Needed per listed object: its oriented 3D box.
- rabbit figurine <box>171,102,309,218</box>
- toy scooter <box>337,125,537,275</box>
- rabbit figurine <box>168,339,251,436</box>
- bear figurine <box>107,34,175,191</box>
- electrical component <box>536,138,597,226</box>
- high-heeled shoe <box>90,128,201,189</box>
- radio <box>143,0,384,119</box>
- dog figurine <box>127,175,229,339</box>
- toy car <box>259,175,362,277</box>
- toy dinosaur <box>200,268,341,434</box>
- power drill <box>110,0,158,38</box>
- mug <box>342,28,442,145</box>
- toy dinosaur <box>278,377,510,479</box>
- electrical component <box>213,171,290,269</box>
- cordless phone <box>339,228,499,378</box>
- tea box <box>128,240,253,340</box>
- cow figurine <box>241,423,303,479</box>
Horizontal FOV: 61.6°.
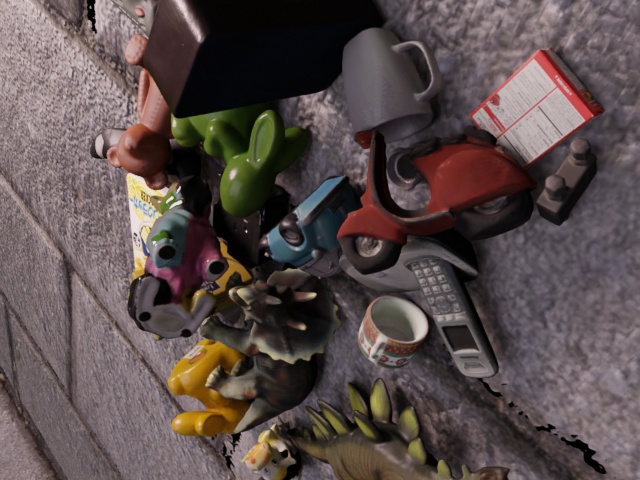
[{"bbox_3d":[-0.094,-0.118,0.711,0.159,0.121,0.170,-20,77,27],"label":"rabbit figurine"},{"bbox_3d":[0.095,-0.054,0.498,0.184,0.075,0.135,-18,75,12],"label":"toy scooter"},{"bbox_3d":[-0.182,0.280,0.960,0.122,0.162,0.173,-14,114,35],"label":"rabbit figurine"},{"bbox_3d":[-0.248,-0.176,0.788,0.120,0.132,0.196,35,95,4],"label":"bear figurine"},{"bbox_3d":[0.214,-0.047,0.461,0.021,0.094,0.063,35,91,31],"label":"electrical component"},{"bbox_3d":[-0.305,-0.125,0.926,0.249,0.086,0.145,-11,84,32],"label":"high-heeled shoe"},{"bbox_3d":[-0.056,-0.202,0.552,0.131,0.229,0.073,-38,77,51],"label":"radio"},{"bbox_3d":[-0.208,0.011,0.782,0.191,0.108,0.219,-63,28,20],"label":"dog figurine"},{"bbox_3d":[-0.001,-0.002,0.675,0.103,0.109,0.161,47,146,-4],"label":"toy car"},{"bbox_3d":[-0.067,0.183,0.810,0.192,0.131,0.404,15,131,21],"label":"toy dinosaur"},{"bbox_3d":[-0.251,-0.359,0.740,0.232,0.086,0.207,42,176,28],"label":"power drill"},{"bbox_3d":[0.069,-0.164,0.549,0.109,0.081,0.107,-29,76,53],"label":"mug"},{"bbox_3d":[0.065,0.297,0.736,0.471,0.105,0.198,-31,78,53],"label":"toy dinosaur"},{"bbox_3d":[-0.104,-0.027,0.800,0.115,0.058,0.134,31,126,36],"label":"electrical component"},{"bbox_3d":[0.117,0.068,0.598,0.147,0.089,0.184,-18,97,48],"label":"cordless phone"},{"bbox_3d":[-0.206,0.076,0.862,0.098,0.169,0.068,46,134,20],"label":"tea box"},{"bbox_3d":[-0.072,0.362,0.872,0.098,0.068,0.167,42,173,9],"label":"cow figurine"}]
